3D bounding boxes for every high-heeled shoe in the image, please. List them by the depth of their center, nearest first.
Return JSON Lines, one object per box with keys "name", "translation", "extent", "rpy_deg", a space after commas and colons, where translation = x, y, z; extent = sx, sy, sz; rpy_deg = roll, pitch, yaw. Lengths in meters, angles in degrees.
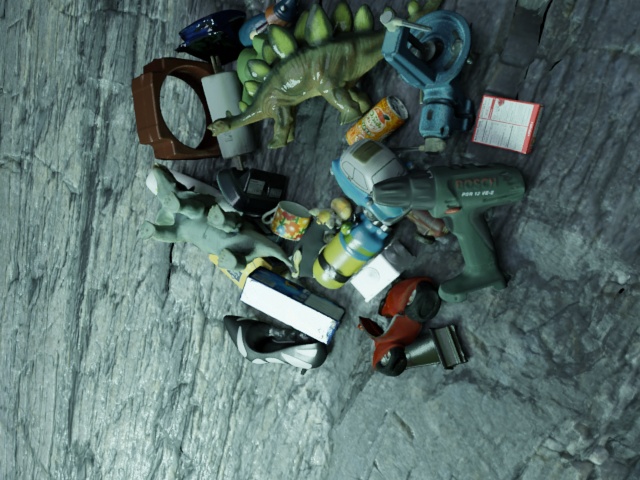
{"name": "high-heeled shoe", "translation": [-0.100, 0.197, 1.117], "extent": [0.249, 0.086, 0.145], "rpy_deg": [29, 137, 12]}

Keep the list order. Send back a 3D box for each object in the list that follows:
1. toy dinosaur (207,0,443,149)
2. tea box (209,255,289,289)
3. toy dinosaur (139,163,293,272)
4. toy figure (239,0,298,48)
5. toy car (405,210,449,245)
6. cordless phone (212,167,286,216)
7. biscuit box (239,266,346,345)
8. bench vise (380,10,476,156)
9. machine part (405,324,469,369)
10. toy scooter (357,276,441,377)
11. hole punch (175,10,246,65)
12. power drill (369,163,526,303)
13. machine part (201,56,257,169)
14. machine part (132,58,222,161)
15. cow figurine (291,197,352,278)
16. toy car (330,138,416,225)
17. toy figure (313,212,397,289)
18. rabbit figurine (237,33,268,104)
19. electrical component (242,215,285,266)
{"name": "toy dinosaur", "translation": [0.014, -0.292, 0.909], "extent": [0.472, 0.105, 0.198], "rpy_deg": [-21, 108, 9]}
{"name": "tea box", "translation": [-0.154, 0.044, 1.161], "extent": [0.170, 0.068, 0.098], "rpy_deg": [36, 116, 27]}
{"name": "toy dinosaur", "translation": [-0.194, -0.016, 1.043], "extent": [0.405, 0.192, 0.131], "rpy_deg": [27, 101, 20]}
{"name": "toy figure", "translation": [-0.095, -0.427, 1.049], "extent": [0.155, 0.057, 0.064], "rpy_deg": [-14, 68, 41]}
{"name": "toy car", "translation": [0.143, -0.076, 0.927], "extent": [0.202, 0.053, 0.089], "rpy_deg": [42, 122, 24]}
{"name": "cordless phone", "translation": [-0.176, -0.109, 1.105], "extent": [0.184, 0.146, 0.088], "rpy_deg": [16, 97, 35]}
{"name": "biscuit box", "translation": [-0.055, 0.127, 1.058], "extent": [0.203, 0.059, 0.062], "rpy_deg": [26, 114, 7]}
{"name": "bench vise", "translation": [0.153, -0.246, 0.787], "extent": [0.129, 0.240, 0.223], "rpy_deg": [20, 93, 38]}
{"name": "machine part", "translation": [0.187, 0.196, 0.943], "extent": [0.139, 0.039, 0.084], "rpy_deg": [-22, 89, 36]}
{"name": "toy scooter", "translation": [0.127, 0.137, 0.945], "extent": [0.135, 0.075, 0.184], "rpy_deg": [26, 88, 59]}
{"name": "hole punch", "translation": [-0.222, -0.431, 1.117], "extent": [0.142, 0.115, 0.092], "rpy_deg": [-2, 88, 37]}
{"name": "power drill", "translation": [0.202, -0.014, 0.819], "extent": [0.232, 0.086, 0.207], "rpy_deg": [-15, 99, -5]}
{"name": "machine part", "translation": [-0.187, -0.258, 1.114], "extent": [0.079, 0.079, 0.243], "rpy_deg": [-3, 106, 38]}
{"name": "machine part", "translation": [-0.284, -0.269, 1.128], "extent": [0.087, 0.201, 0.200], "rpy_deg": [-3, 96, 40]}
{"name": "cow figurine", "translation": [-0.003, -0.005, 1.020], "extent": [0.068, 0.098, 0.167], "rpy_deg": [37, 117, 35]}
{"name": "toy car", "translation": [0.087, -0.111, 0.860], "extent": [0.109, 0.102, 0.162], "rpy_deg": [-38, 62, -11]}
{"name": "toy figure", "translation": [0.055, 0.013, 0.939], "extent": [0.082, 0.089, 0.180], "rpy_deg": [50, 127, 6]}
{"name": "rabbit figurine", "translation": [-0.103, -0.322, 1.060], "extent": [0.170, 0.121, 0.159], "rpy_deg": [34, 123, 49]}
{"name": "electrical component", "translation": [-0.112, 0.000, 1.108], "extent": [0.119, 0.075, 0.047], "rpy_deg": [48, 123, 38]}
